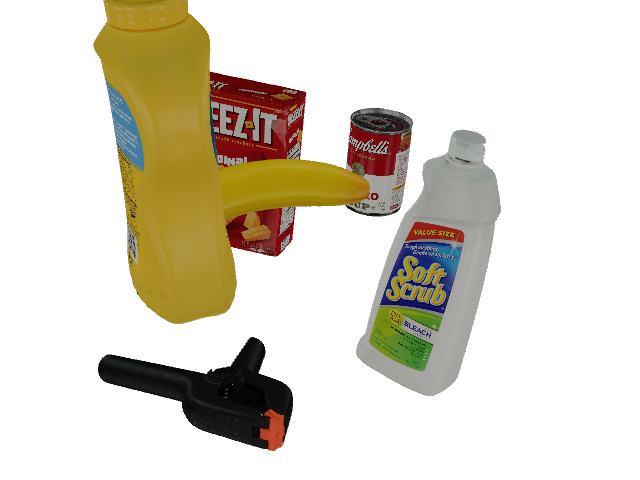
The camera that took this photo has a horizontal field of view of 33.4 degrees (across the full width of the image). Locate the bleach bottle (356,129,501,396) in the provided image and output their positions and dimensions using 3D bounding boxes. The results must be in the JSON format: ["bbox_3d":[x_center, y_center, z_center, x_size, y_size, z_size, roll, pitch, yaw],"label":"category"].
[{"bbox_3d":[0.102,0.016,0.971,0.103,0.251,0.067,28,35,29],"label":"bleach bottle"}]

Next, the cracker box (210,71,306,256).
[{"bbox_3d":[-0.114,-0.098,1.376,0.164,0.214,0.072,13,29,14],"label":"cracker box"}]

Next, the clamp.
[{"bbox_3d":[-0.078,0.128,0.934,0.164,0.036,0.210,-8,16,-36],"label":"clamp"}]

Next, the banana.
[{"bbox_3d":[-0.060,-0.023,0.782,0.197,0.069,0.037,-25,-12,-22],"label":"banana"}]

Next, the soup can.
[{"bbox_3d":[0.062,-0.086,1.174,0.068,0.102,0.068,4,29,-2],"label":"soup can"}]

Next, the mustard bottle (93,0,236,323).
[{"bbox_3d":[-0.083,-0.058,0.564,0.058,0.192,0.096,-12,32,-14],"label":"mustard bottle"}]
